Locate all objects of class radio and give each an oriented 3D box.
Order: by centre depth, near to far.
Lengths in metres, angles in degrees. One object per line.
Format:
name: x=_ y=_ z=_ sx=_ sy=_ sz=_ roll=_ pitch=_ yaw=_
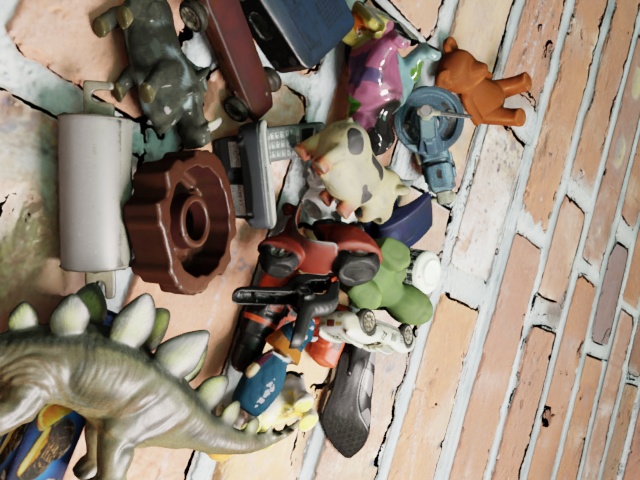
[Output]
radio: x=-0.058 y=-0.349 z=0.730 sx=0.131 sy=0.073 sz=0.229 roll=-54 pitch=126 yaw=-21

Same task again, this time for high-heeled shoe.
high-heeled shoe: x=0.061 y=0.258 z=0.960 sx=0.145 sy=0.086 sz=0.248 roll=-62 pitch=159 yaw=-57

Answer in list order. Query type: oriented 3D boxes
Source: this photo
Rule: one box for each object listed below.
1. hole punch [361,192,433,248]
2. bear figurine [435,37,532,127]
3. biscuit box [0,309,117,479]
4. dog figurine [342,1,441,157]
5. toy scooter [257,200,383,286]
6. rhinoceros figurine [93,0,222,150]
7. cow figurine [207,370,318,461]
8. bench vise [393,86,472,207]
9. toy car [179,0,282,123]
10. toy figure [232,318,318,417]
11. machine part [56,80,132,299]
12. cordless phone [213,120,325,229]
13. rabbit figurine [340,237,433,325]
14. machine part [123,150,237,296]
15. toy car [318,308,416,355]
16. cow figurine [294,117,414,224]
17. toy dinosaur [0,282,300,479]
hole punch: x=0.134 y=-0.030 z=0.924 sx=0.116 sy=0.092 sz=0.142 roll=-59 pitch=157 yaw=-19
bear figurine: x=0.315 y=-0.307 z=1.046 sx=0.195 sy=0.132 sz=0.120 roll=32 pitch=68 yaw=-47
biscuit box: x=-0.291 y=0.170 z=0.605 sx=0.062 sy=0.059 sz=0.202 roll=28 pitch=77 yaw=-41
dog figurine: x=0.072 y=-0.237 z=0.854 sx=0.108 sy=0.192 sz=0.219 roll=1 pitch=131 yaw=-46
toy scooter: x=-0.002 y=-0.002 z=0.790 sx=0.184 sy=0.135 sz=0.075 roll=4 pitch=134 yaw=-14
rhinoceros figurine: x=-0.187 y=-0.197 z=0.641 sx=0.112 sy=0.073 sz=0.190 roll=-41 pitch=121 yaw=-43
cow figurine: x=-0.092 y=0.249 z=0.783 sx=0.167 sy=0.098 sz=0.068 roll=-22 pitch=124 yaw=-6
bench vise: x=0.190 y=-0.170 z=0.925 sx=0.240 sy=0.129 sz=0.223 roll=5 pitch=86 yaw=-77
toy car: x=-0.112 y=-0.244 z=0.696 sx=0.089 sy=0.053 sz=0.201 roll=-52 pitch=146 yaw=-24
toy figure: x=-0.062 y=0.168 z=0.747 sx=0.154 sy=0.058 sz=0.064 roll=-54 pitch=160 yaw=-22
machine part: x=-0.249 y=-0.052 z=0.597 sx=0.079 sy=0.079 sz=0.243 roll=-5 pitch=101 yaw=-42
cordless phone: x=-0.052 y=-0.101 z=0.772 sx=0.184 sy=0.089 sz=0.146 roll=-20 pitch=110 yaw=-47
rabbit figurine: x=0.105 y=0.088 z=0.895 sx=0.170 sy=0.159 sz=0.121 roll=40 pitch=71 yaw=-19
machine part: x=-0.164 y=-0.023 z=0.651 sx=0.179 sy=0.056 sz=0.179 roll=2 pitch=90 yaw=-71
toy car: x=0.077 y=0.145 z=0.832 sx=0.201 sy=0.074 sz=0.056 roll=27 pitch=64 yaw=-47
cow figurine: x=0.059 y=-0.095 z=0.787 sx=0.127 sy=0.086 sz=0.194 roll=-40 pitch=135 yaw=-7
toy dinosaur: x=-0.200 y=0.167 z=0.573 sx=0.470 sy=0.105 sz=0.198 roll=44 pitch=68 yaw=-37
